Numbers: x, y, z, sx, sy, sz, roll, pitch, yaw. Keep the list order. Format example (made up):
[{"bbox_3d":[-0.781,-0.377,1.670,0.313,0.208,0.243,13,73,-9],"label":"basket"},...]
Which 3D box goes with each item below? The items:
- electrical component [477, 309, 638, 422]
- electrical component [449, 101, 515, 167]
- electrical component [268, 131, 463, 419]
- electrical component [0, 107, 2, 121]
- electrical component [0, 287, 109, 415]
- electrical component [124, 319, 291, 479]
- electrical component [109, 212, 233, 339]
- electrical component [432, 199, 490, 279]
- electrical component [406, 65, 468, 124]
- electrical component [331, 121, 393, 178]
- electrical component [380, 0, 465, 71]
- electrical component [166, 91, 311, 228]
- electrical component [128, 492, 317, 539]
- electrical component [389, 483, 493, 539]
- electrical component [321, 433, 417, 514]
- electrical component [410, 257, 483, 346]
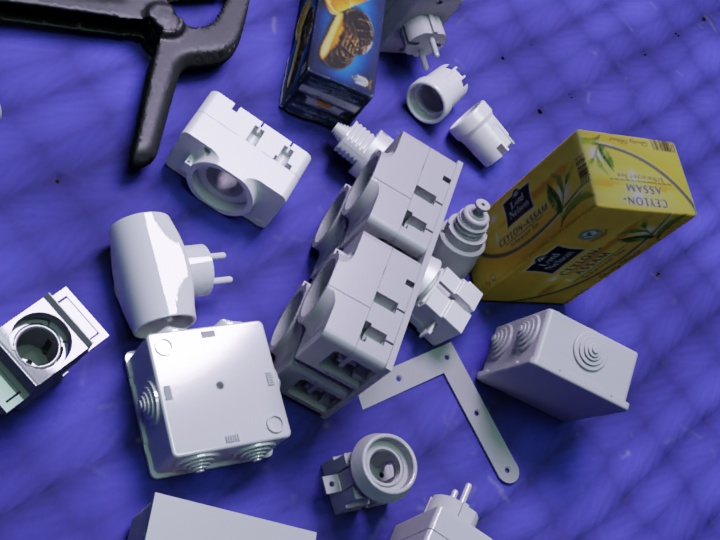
[{"bbox_3d":[0.152,0.074,0.828,0.100,0.100,0.048,26,68,-15],"label":"electrical component"},{"bbox_3d":[0.107,-0.118,0.938,0.046,0.040,0.040,47,53,-7],"label":"electrical component"},{"bbox_3d":[0.000,0.000,0.778,0.060,0.105,0.186,30,55,-12],"label":"electrical component"},{"bbox_3d":[-0.272,-0.105,0.726,0.040,0.040,0.046,49,48,2],"label":"electrical component"},{"bbox_3d":[-0.203,0.053,0.667,0.042,0.064,0.081,50,54,0],"label":"electrical component"},{"bbox_3d":[-0.101,0.084,0.716,0.100,0.048,0.099,-6,69,-30],"label":"electrical component"},{"bbox_3d":[-0.127,0.002,0.745,0.079,0.044,0.077,-7,69,-31],"label":"electrical component"},{"bbox_3d":[0.082,-0.026,0.856,0.040,0.078,0.040,14,46,-15],"label":"electrical component"},{"bbox_3d":[0.068,-0.154,0.935,0.040,0.040,0.046,46,47,0],"label":"electrical component"},{"bbox_3d":[0.011,-0.090,0.868,0.081,0.043,0.043,38,54,-6],"label":"electrical component"},{"bbox_3d":[0.052,-0.209,0.926,0.047,0.083,0.075,-4,68,-30],"label":"electrical component"},{"bbox_3d":[-0.092,-0.079,0.802,0.089,0.050,0.055,34,54,-9],"label":"electrical component"},{"bbox_3d":[-0.097,0.239,0.631,0.105,0.060,0.186,19,58,-19],"label":"electrical component"},{"bbox_3d":[0.058,0.181,0.741,0.047,0.066,0.076,35,54,-9],"label":"electrical component"},{"bbox_3d":[0.008,0.140,0.741,0.066,0.055,0.048,-5,68,-30],"label":"electrical component"},{"bbox_3d":[0.057,0.021,0.836,0.055,0.048,0.066,43,53,-12],"label":"electrical component"}]
